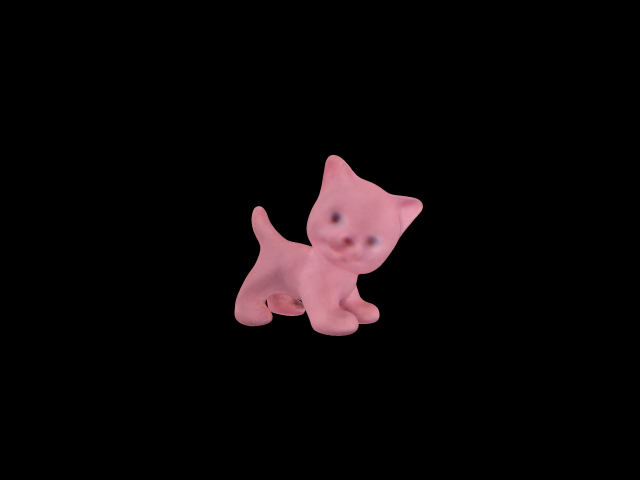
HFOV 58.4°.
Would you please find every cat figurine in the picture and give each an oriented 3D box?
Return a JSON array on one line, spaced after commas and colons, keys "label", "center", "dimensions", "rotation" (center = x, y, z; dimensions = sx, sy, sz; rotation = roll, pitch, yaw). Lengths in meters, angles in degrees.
[{"label": "cat figurine", "center": [0.004, 0.001, 0.400], "dimensions": [0.127, 0.118, 0.067], "rotation": [1, 3, 28]}]
